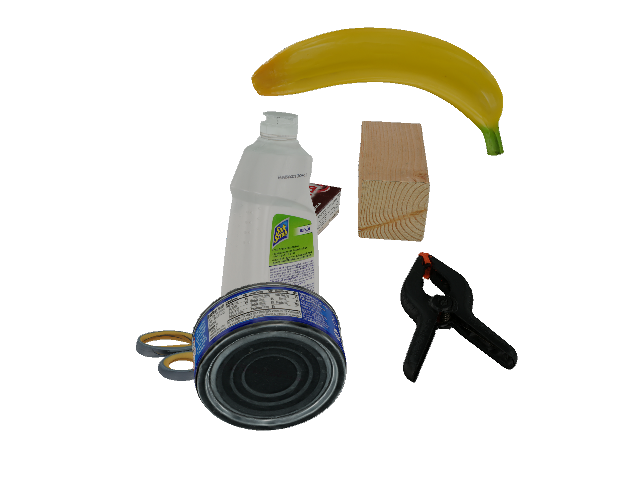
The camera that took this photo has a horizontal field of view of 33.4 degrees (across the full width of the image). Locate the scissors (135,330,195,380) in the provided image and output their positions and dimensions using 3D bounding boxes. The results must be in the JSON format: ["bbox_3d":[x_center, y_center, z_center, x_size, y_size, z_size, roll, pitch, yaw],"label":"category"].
[{"bbox_3d":[-0.102,0.125,1.187,0.201,0.016,0.096,3,26,-16],"label":"scissors"}]

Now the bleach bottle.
[{"bbox_3d":[-0.038,0.017,0.905,0.068,0.251,0.102,14,17,34],"label":"bleach bottle"}]

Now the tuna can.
[{"bbox_3d":[-0.028,0.066,0.595,0.086,0.086,0.034,0,38,-9],"label":"tuna can"}]

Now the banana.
[{"bbox_3d":[0.052,-0.113,0.744,0.197,0.069,0.037,12,-1,-18],"label":"banana"}]

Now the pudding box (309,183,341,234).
[{"bbox_3d":[-0.032,-0.040,1.280,0.090,0.039,0.113,9,23,14],"label":"pudding box"}]

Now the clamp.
[{"bbox_3d":[0.142,0.082,1.150,0.120,0.171,0.039,4,-44,-7],"label":"clamp"}]

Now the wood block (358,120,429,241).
[{"bbox_3d":[0.100,-0.088,1.508,0.091,0.090,0.206,3,29,0],"label":"wood block"}]
